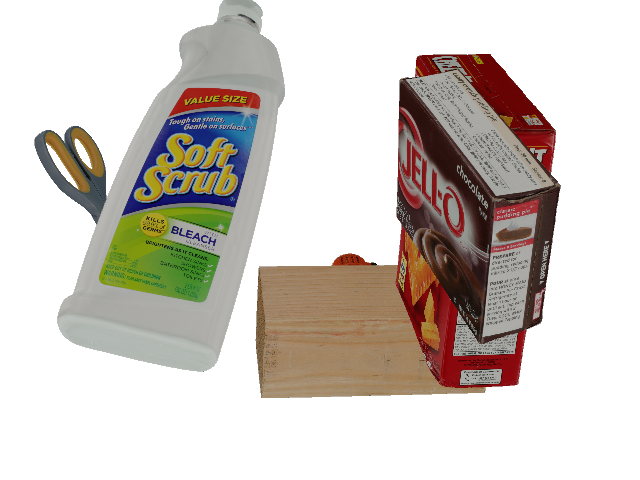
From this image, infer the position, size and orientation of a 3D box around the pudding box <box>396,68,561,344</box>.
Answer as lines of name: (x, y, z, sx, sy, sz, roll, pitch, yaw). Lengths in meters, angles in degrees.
pudding box: (0.074, -0.020, 0.533, 0.039, 0.090, 0.113, -15, 41, -14)

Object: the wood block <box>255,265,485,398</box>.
wood block: (0.046, 0.083, 0.982, 0.206, 0.090, 0.091, 0, 31, -7)

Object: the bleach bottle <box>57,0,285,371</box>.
bleach bottle: (-0.085, -0.048, 0.686, 0.102, 0.250, 0.068, 13, -23, -5)

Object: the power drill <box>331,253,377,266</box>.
power drill: (0.108, 0.065, 1.186, 0.187, 0.057, 0.184, -3, 28, -5)

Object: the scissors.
scissors: (-0.203, -0.029, 1.025, 0.016, 0.201, 0.096, -24, 26, 21)

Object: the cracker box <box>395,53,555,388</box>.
cracker box: (0.111, -0.018, 0.831, 0.072, 0.214, 0.164, -2, 29, -8)
